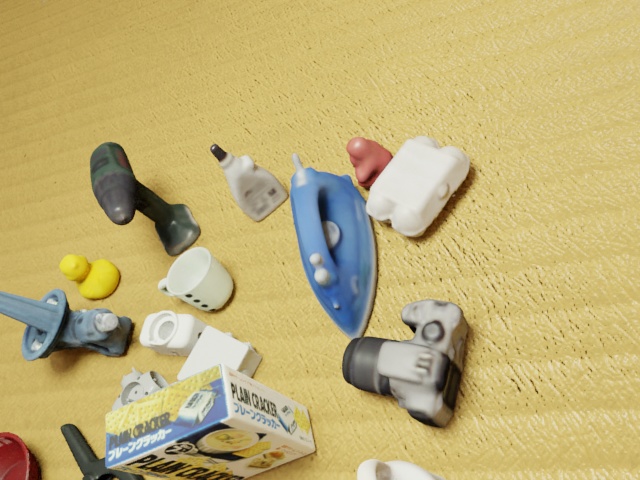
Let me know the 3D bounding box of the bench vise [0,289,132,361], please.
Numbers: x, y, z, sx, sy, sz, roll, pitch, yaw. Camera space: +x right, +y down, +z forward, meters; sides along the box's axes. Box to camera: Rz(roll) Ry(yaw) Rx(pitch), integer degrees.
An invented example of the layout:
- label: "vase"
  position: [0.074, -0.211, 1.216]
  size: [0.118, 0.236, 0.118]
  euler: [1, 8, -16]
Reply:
- label: "bench vise"
  position: [-0.422, 0.115, 0.908]
  size: [0.207, 0.220, 0.121]
  euler: [-22, 55, 14]

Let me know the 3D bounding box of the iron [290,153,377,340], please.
- label: "iron"
  position: [0.007, 0.003, 0.802]
  size: [0.118, 0.142, 0.258]
  euler: [-21, 55, 15]

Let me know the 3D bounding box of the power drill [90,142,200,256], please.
- label: "power drill"
  position: [-0.295, -0.061, 0.951]
  size: [0.075, 0.209, 0.229]
  euler: [-40, 52, 2]

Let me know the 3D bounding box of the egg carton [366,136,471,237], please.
- label: "egg carton"
  position: [0.142, -0.078, 0.825]
  size: [0.107, 0.070, 0.150]
  euler: [30, 79, 36]

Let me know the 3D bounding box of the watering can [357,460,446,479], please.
- label: "watering can"
  position: [0.076, 0.281, 0.575]
  size: [0.173, 0.195, 0.100]
  euler: [-43, 52, -1]

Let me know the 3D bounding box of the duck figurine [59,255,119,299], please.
- label: "duck figurine"
  position: [-0.419, 0.058, 1.023]
  size: [0.104, 0.086, 0.077]
  euler: [11, 68, 31]

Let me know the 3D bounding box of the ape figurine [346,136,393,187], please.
- label: "ape figurine"
  position: [0.070, -0.127, 0.876]
  size: [0.075, 0.092, 0.078]
  euler: [9, 67, 31]

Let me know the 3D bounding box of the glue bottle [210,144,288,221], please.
- label: "glue bottle"
  position: [-0.120, -0.099, 0.905]
  size: [0.078, 0.174, 0.037]
  euler: [-39, 52, 2]

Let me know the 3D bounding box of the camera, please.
- label: "camera"
  position: [0.099, 0.140, 0.702]
  size: [0.136, 0.101, 0.143]
  euler: [5, 65, 29]
